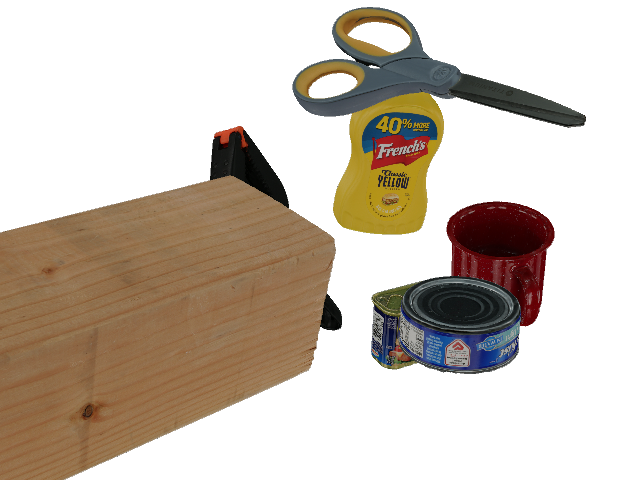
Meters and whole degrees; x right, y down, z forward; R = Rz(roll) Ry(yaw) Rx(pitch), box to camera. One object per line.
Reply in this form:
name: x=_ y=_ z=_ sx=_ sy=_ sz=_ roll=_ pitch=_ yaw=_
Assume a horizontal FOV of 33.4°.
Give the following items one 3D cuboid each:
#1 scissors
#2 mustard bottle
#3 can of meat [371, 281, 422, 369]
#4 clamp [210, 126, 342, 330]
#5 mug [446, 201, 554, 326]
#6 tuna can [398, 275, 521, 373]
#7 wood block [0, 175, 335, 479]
scissors: x=0.054 y=-0.085 z=0.626 sx=0.096 sy=0.016 sz=0.202 roll=-38 pitch=44 yaw=-6
mustard bottle: x=0.075 y=-0.101 z=1.093 sx=0.096 sy=0.192 sz=0.058 roll=4 pitch=27 yaw=-13
can of meat: x=0.113 y=0.106 z=1.340 sx=0.101 sy=0.084 sz=0.058 roll=-13 pitch=30 yaw=-27
clamp: x=-0.045 y=0.007 z=0.910 sx=0.036 sy=0.210 sz=0.164 roll=-11 pitch=1 yaw=31
mug: x=0.162 y=0.030 z=0.937 sx=0.093 sy=0.081 sz=0.117 roll=-13 pitch=35 yaw=-15
tuna can: x=0.099 y=0.058 z=0.756 sx=0.086 sy=0.034 sz=0.086 roll=0 pitch=25 yaw=0
wood block: x=-0.099 y=0.042 z=0.540 sx=0.090 sy=0.091 sz=0.205 roll=32 pitch=34 yaw=34
